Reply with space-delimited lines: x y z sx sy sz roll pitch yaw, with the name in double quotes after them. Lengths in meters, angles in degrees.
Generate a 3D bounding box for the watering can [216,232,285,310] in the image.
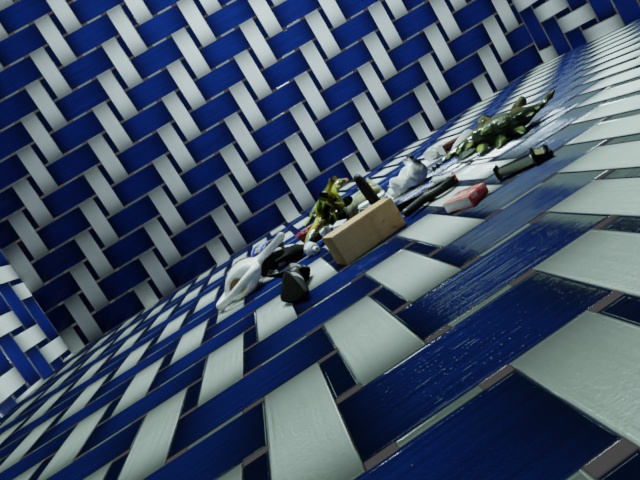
-0.245 0.104 1.825 0.349 0.103 0.225 -49 10 -4 "watering can"

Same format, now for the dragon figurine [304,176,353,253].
0.006 -0.100 1.985 0.417 0.122 0.240 -56 7 -22 "dragon figurine"

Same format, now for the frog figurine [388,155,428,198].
0.328 -0.223 1.925 0.160 0.122 0.138 -68 20 -3 "frog figurine"
